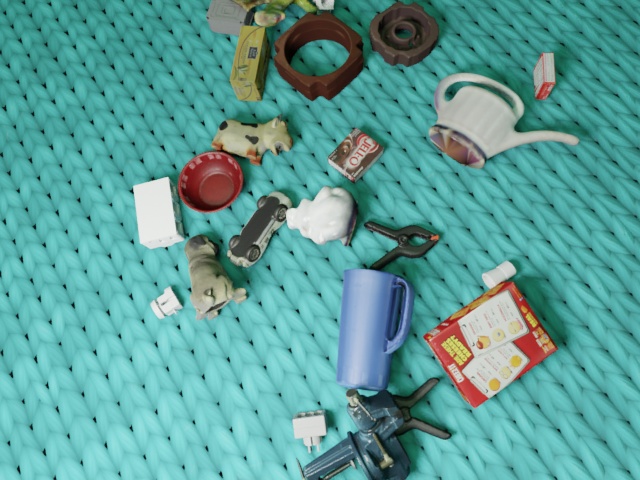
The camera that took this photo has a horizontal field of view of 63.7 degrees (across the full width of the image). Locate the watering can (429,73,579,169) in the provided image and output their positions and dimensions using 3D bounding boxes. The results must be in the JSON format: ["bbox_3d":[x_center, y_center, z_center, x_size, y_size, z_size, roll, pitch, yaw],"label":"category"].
[{"bbox_3d":[0.407,-0.260,1.210,0.350,0.102,0.226,36,80,15],"label":"watering can"}]

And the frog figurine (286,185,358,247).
[{"bbox_3d":[0.004,-0.059,1.179,0.159,0.123,0.137,12,93,-2],"label":"frog figurine"}]

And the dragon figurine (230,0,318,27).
[{"bbox_3d":[-0.139,-0.705,1.392,0.243,0.119,0.419,-12,56,-9],"label":"dragon figurine"}]
